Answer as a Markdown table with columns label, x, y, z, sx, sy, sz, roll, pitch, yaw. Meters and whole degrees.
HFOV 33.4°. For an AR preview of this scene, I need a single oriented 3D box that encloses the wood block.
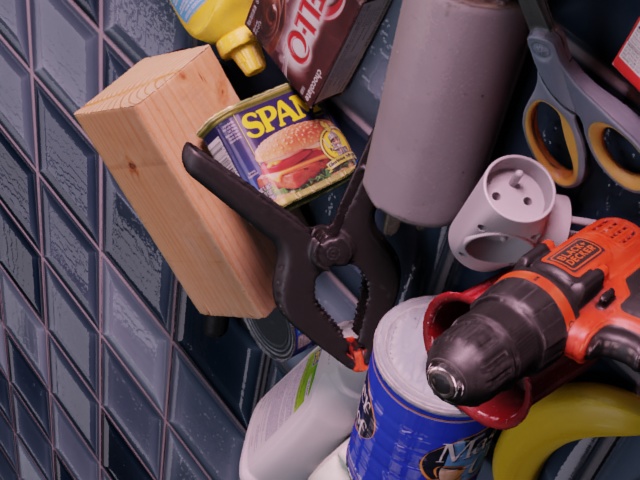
| label | x | y | z | sx | sy | sz | roll | pitch | yaw |
| --- | --- | --- | --- | --- | --- | --- | --- | --- | --- |
| wood block | -0.095 | -0.043 | 0.874 | 0.091 | 0.090 | 0.206 | 0 | 128 | 46 |

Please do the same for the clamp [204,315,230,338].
| label | x | y | z | sx | sy | sz | roll | pitch | yaw |
| --- | --- | --- | --- | --- | --- | --- | --- | --- | --- |
| clamp | -0.096 | 0.027 | 1.037 | 0.172 | 0.039 | 0.120 | -29 | 87 | 59 |

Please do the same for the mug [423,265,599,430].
| label | x | y | z | sx | sy | sz | roll | pitch | yaw |
| --- | --- | --- | --- | --- | --- | --- | --- | --- | --- |
| mug | 0.131 | 0.058 | 0.668 | 0.093 | 0.081 | 0.117 | 63 | 150 | 3 |

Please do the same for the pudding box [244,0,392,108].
| label | x | y | z | sx | sy | sz | roll | pitch | yaw |
| --- | --- | --- | --- | --- | --- | --- | --- | --- | --- |
| pudding box | -0.003 | -0.165 | 0.758 | 0.090 | 0.039 | 0.114 | 54 | 147 | 18 |

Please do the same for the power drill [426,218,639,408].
| label | x | y | z | sx | sy | sz | roll | pitch | yaw |
| --- | --- | --- | --- | --- | --- | --- | --- | --- | --- |
| power drill | 0.169 | 0.062 | 0.533 | 0.188 | 0.184 | 0.057 | 29 | 132 | 32 |

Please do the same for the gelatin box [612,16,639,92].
| label | x | y | z | sx | sy | sz | roll | pitch | yaw |
| --- | --- | --- | --- | --- | --- | --- | --- | --- | --- |
| gelatin box | 0.192 | -0.096 | 0.517 | 0.073 | 0.030 | 0.089 | 52 | 148 | 24 |

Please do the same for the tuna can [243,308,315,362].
| label | x | y | z | sx | sy | sz | roll | pitch | yaw |
| --- | --- | --- | --- | --- | --- | --- | --- | --- | --- |
| tuna can | -0.037 | 0.066 | 0.980 | 0.086 | 0.033 | 0.086 | 36 | 139 | 39 |

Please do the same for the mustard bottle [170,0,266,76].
| label | x | y | z | sx | sy | sz | roll | pitch | yaw |
| --- | --- | --- | --- | --- | --- | --- | --- | --- | --- |
| mustard bottle | -0.092 | -0.217 | 0.839 | 0.096 | 0.058 | 0.191 | -30 | 85 | 54 |

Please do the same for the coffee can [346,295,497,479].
| label | x | y | z | sx | sy | sz | roll | pitch | yaw |
| --- | --- | --- | --- | --- | --- | --- | --- | --- | --- |
| coffee can | 0.079 | 0.124 | 0.775 | 0.103 | 0.102 | 0.140 | 45 | 144 | 30 |

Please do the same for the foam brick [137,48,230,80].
| label | x | y | z | sx | sy | sz | roll | pitch | yaw |
| --- | --- | --- | --- | --- | --- | --- | --- | --- | --- |
| foam brick | -0.120 | -0.133 | 0.949 | 0.078 | 0.051 | 0.053 | 28 | 133 | 46 |

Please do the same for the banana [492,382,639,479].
| label | x | y | z | sx | sy | sz | roll | pitch | yaw |
| --- | --- | --- | --- | --- | --- | --- | --- | --- | --- |
| banana | 0.161 | 0.135 | 0.720 | 0.069 | 0.037 | 0.198 | 60 | 149 | 9 |

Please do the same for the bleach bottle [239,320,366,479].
| label | x | y | z | sx | sy | sz | roll | pitch | yaw |
| --- | --- | --- | --- | --- | --- | --- | --- | --- | --- |
| bleach bottle | 0.002 | 0.141 | 0.915 | 0.251 | 0.068 | 0.102 | 128 | 158 | -55 |

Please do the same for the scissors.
| label | x | y | z | sx | sy | sz | roll | pitch | yaw |
| --- | --- | --- | --- | --- | --- | --- | --- | --- | --- |
| scissors | 0.136 | -0.092 | 0.559 | 0.096 | 0.016 | 0.201 | 29 | 154 | 33 |

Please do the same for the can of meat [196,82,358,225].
| label | x | y | z | sx | sy | sz | roll | pitch | yaw |
| --- | --- | --- | --- | --- | --- | --- | --- | --- | --- |
| can of meat | -0.029 | -0.067 | 0.808 | 0.084 | 0.101 | 0.058 | 62 | 149 | 2 |

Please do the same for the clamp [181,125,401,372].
| label | x | y | z | sx | sy | sz | roll | pitch | yaw |
| --- | --- | --- | --- | --- | --- | --- | --- | --- | --- |
| clamp | -0.005 | 0.001 | 0.760 | 0.036 | 0.164 | 0.210 | -116 | 18 | -67 |
